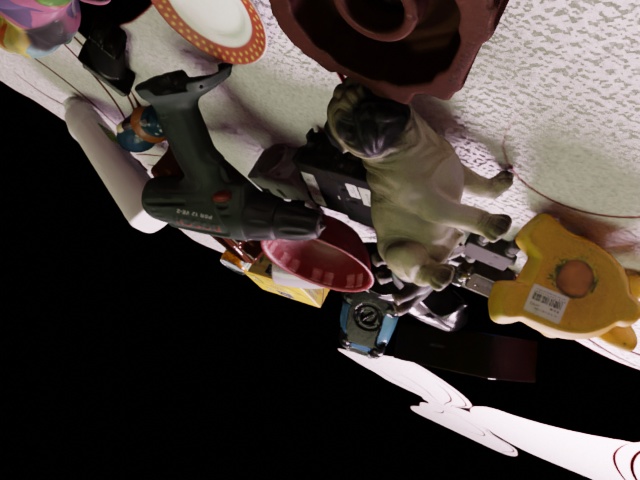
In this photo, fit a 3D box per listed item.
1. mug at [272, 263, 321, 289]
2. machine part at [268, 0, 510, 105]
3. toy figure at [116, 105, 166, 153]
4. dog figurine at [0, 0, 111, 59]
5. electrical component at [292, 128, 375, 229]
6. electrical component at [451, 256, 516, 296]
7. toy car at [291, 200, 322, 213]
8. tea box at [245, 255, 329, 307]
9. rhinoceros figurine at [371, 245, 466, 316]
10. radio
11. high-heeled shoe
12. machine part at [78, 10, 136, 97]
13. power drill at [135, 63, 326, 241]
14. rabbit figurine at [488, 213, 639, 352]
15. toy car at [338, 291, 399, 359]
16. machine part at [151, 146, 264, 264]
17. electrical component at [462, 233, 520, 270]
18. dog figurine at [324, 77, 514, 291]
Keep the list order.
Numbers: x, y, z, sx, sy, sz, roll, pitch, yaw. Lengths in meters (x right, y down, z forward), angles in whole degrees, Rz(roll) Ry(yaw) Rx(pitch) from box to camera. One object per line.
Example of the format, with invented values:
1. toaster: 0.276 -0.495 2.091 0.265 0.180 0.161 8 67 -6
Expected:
1. mug: -0.029 0.046 1.007 0.107 0.081 0.109 10 149 16
2. machine part: 0.043 -0.173 0.369 0.179 0.056 0.179 26 162 9
3. toy figure: -0.256 -0.166 0.789 0.155 0.064 0.057 -8 102 52
4. dog figurine: -0.253 -0.247 0.510 0.219 0.108 0.191 17 158 21
5. electrical component: 0.047 -0.067 0.630 0.134 0.058 0.114 20 161 22
6. electrical component: 0.224 0.058 0.727 0.102 0.045 0.078 26 159 6
7. toy car: -0.002 -0.003 0.866 0.089 0.053 0.202 39 163 24
8. tea box: -0.070 0.076 1.139 0.170 0.068 0.098 11 154 38
9. rhinoceros figurine: 0.129 0.031 0.686 0.190 0.112 0.073 84 162 -66
10. radio: 0.251 0.192 0.936 0.131 0.073 0.230 14 171 -33
11. high-heeled shoe: 0.125 0.073 0.849 0.249 0.086 0.145 25 165 3
12. machine part: -0.269 -0.229 0.678 0.084 0.039 0.139 41 160 -11
13. power drill: -0.114 -0.094 0.621 0.232 0.086 0.207 2 128 22
14. rabbit figurine: 0.271 0.051 0.591 0.162 0.122 0.173 14 172 11
15. toy car: 0.097 0.130 0.984 0.109 0.161 0.103 14 -158 18
16. machine part: -0.151 -0.054 0.811 0.201 0.087 0.201 43 170 -5
17. electrical component: 0.212 0.013 0.665 0.063 0.021 0.094 24 160 9
18. dog figurine: 0.066 -0.053 0.521 0.190 0.121 0.172 35 121 -8
